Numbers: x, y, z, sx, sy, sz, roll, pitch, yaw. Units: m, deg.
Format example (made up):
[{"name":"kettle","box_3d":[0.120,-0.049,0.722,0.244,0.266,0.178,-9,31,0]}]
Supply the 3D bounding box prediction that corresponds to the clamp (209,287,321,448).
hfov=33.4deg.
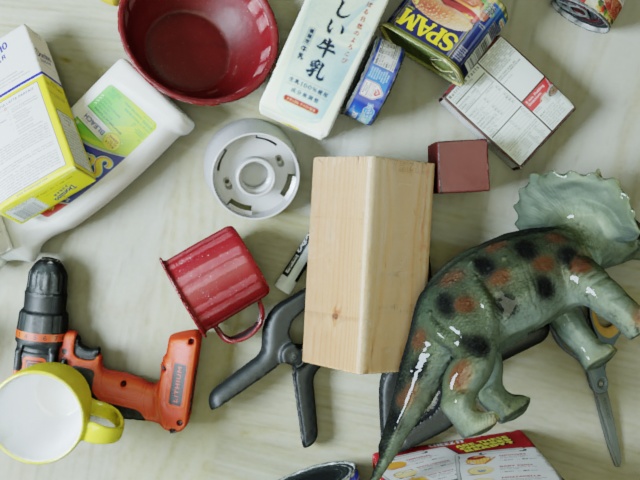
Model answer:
[{"name":"clamp","box_3d":[-0.041,0.120,1.101,0.120,0.039,0.171,16,86,-18]}]

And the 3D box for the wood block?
[{"name":"wood block","box_3d":[0.047,0.023,1.059,0.090,0.091,0.206,3,92,-40]}]

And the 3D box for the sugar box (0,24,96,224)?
[{"name":"sugar box","box_3d":[-0.289,-0.114,1.038,0.093,0.048,0.176,-28,65,11]}]

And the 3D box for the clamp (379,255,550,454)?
[{"name":"clamp","box_3d":[0.117,0.123,1.112,0.164,0.036,0.210,38,87,-3]}]

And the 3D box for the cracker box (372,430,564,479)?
[{"name":"cracker box","box_3d":[0.145,0.254,1.031,0.164,0.214,0.072,-8,95,-2]}]

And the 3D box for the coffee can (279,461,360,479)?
[{"name":"coffee can","box_3d":[0.009,0.310,1.083,0.103,0.103,0.140,-18,93,-2]}]

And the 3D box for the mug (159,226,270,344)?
[{"name":"mug","box_3d":[-0.098,0.049,1.075,0.081,0.093,0.117,-30,99,-6]}]

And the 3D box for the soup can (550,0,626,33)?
[{"name":"soup can","box_3d":[0.289,-0.272,1.085,0.068,0.068,0.102,30,90,-4]}]

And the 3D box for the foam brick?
[{"name":"foam brick","box_3d":[0.140,-0.074,1.083,0.051,0.078,0.053,-2,93,-1]}]

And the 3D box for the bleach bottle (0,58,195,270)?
[{"name":"bleach bottle","box_3d":[-0.247,-0.060,1.074,0.102,0.068,0.251,43,92,3]}]

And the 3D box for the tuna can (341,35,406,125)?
[{"name":"tuna can","box_3d":[0.054,-0.159,1.071,0.033,0.086,0.086,24,91,-5]}]

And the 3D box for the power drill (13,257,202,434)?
[{"name":"power drill","box_3d":[-0.217,0.117,1.088,0.187,0.057,0.184,7,96,0]}]

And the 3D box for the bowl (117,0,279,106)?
[{"name":"bowl","box_3d":[-0.125,-0.199,1.060,0.162,0.055,0.162,6,73,-19]}]

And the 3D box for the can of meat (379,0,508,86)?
[{"name":"can of meat","box_3d":[0.126,-0.217,1.073,0.102,0.057,0.084,36,87,26]}]

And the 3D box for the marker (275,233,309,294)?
[{"name":"marker","box_3d":[-0.007,0.001,1.109,0.020,0.020,0.121,32,91,-4]}]

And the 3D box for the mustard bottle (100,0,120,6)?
[{"name":"mustard bottle","box_3d":[-0.197,-0.282,1.001,0.058,0.191,0.096,25,91,-4]}]

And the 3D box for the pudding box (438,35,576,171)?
[{"name":"pudding box","box_3d":[0.193,-0.141,1.103,0.113,0.039,0.090,42,92,-1]}]

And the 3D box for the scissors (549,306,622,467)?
[{"name":"scissors","box_3d":[0.307,0.134,1.130,0.096,0.016,0.201,-33,103,-12]}]
